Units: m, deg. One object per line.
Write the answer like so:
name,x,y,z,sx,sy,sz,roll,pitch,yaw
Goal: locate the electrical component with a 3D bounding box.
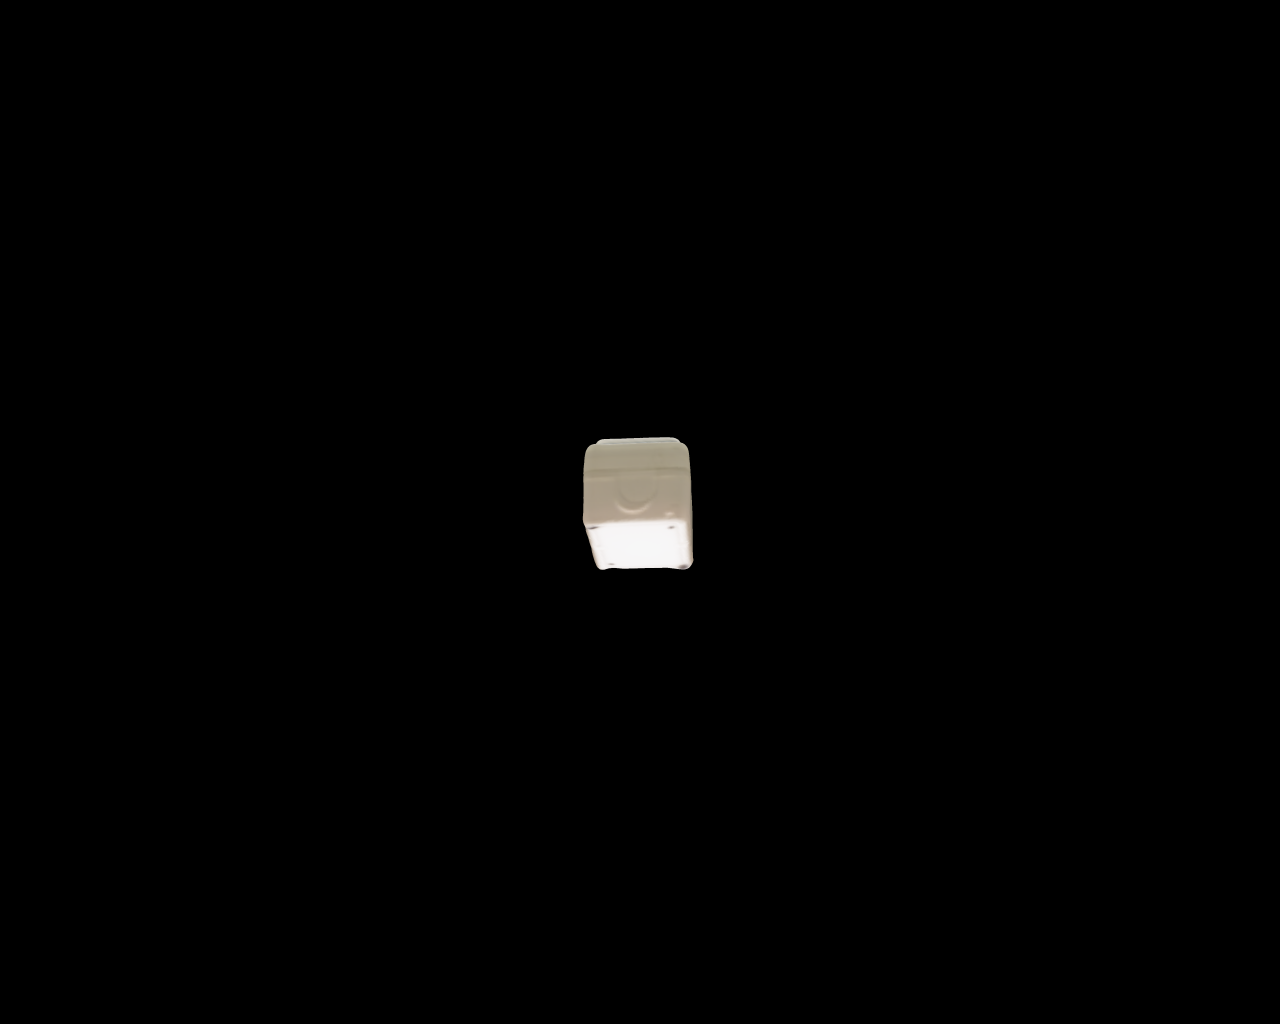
electrical component,0.001,-0.003,0.650,0.062,0.061,0.096,-1,-23,3
